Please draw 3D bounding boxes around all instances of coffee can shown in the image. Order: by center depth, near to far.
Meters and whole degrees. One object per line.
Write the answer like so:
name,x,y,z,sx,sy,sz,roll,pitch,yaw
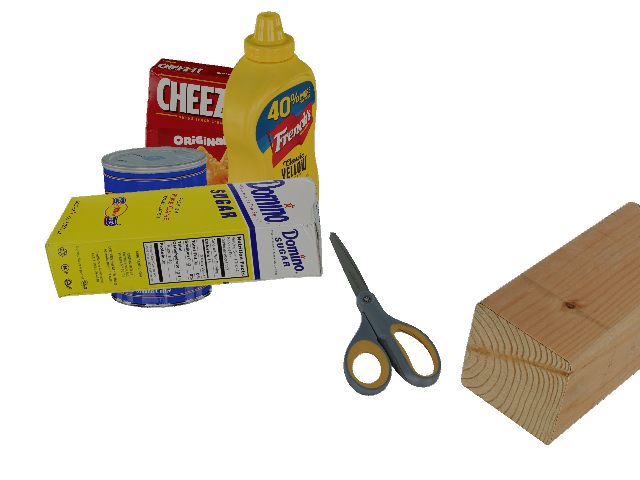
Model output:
coffee can,-0.162,-0.016,1.062,0.103,0.140,0.103,-1,15,0

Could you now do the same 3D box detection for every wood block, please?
wood block,0.218,0.060,0.859,0.205,0.090,0.091,-28,48,-34

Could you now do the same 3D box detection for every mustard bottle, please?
mustard bottle,-0.041,-0.098,0.898,0.058,0.192,0.096,22,37,33

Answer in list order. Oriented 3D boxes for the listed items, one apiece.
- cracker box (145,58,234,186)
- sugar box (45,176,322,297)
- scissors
cracker box,-0.154,-0.128,1.460,0.164,0.214,0.072,8,23,4
sugar box,-0.088,-0.005,0.724,0.176,0.048,0.093,-7,23,1
scissors,0.033,0.073,1.009,0.096,0.016,0.202,-28,53,-22
